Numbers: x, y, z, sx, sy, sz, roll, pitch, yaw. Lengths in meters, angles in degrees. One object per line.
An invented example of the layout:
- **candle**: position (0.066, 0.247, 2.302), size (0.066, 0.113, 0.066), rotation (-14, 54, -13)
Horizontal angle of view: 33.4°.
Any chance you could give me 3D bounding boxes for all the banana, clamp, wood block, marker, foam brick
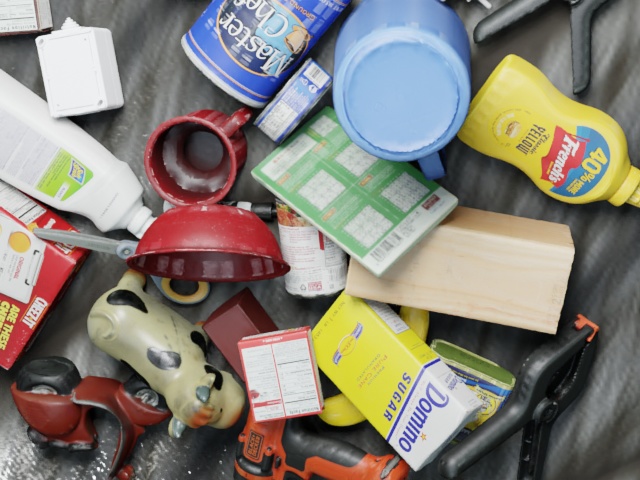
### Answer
- **banana**: position (0.060, 0.138, 1.132), size (0.069, 0.037, 0.198), rotation (42, 109, -5)
- **clamp**: position (0.220, -0.232, 0.995), size (0.120, 0.039, 0.171), rotation (18, 109, 0)
- **wood block**: position (0.137, 0.019, 1.056), size (0.206, 0.090, 0.090), rotation (11, 108, 7)
- **clamp**: position (0.211, 0.169, 1.080), size (0.036, 0.164, 0.210), rotation (38, 108, 44)
- **marker**: position (-0.103, -0.032, 1.117), size (0.121, 0.020, 0.020), rotation (3, 107, 9)
- **foam brick**: position (-0.080, 0.101, 1.136), size (0.051, 0.053, 0.078), rotation (-33, 98, 17)

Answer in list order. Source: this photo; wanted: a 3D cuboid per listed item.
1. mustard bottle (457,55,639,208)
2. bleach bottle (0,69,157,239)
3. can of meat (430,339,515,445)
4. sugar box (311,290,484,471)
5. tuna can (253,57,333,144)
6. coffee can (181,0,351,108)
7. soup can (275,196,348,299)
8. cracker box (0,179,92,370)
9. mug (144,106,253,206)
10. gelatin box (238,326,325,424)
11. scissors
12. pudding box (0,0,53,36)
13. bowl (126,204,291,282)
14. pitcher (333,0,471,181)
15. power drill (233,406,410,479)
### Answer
- **mustard bottle**: position (0.233, -0.089, 1.022), size (0.191, 0.058, 0.096), rotation (32, 126, -3)
- **bleach bottle**: position (-0.283, -0.081, 1.112), size (0.250, 0.068, 0.103), rotation (37, 117, -6)
- **can of meat**: position (0.144, 0.163, 1.116), size (0.102, 0.057, 0.084), rotation (24, 107, 1)
- **sugar box**: position (0.070, 0.137, 1.079), size (0.176, 0.048, 0.093), rotation (46, 118, 20)
- **tuna can**: position (-0.025, -0.135, 1.039), size (0.033, 0.086, 0.086), rotation (41, 108, -6)
- **coffee can**: position (-0.050, -0.211, 1.011), size (0.103, 0.102, 0.140), rotation (41, 108, -4)
- **soup can**: position (-0.007, 0.001, 1.086), size (0.068, 0.068, 0.102), rotation (-3, 107, 10)
- **cracker box**: position (-0.373, 0.010, 1.145), size (0.213, 0.072, 0.164), rotation (35, 114, -3)
- **mug**: position (-0.112, -0.093, 1.068), size (0.093, 0.081, 0.117), rotation (45, 108, -5)
- **gelatin box**: position (-0.039, 0.138, 1.091), size (0.073, 0.030, 0.089), rotation (-11, 94, 8)
- **scissors**: position (-0.195, 0.027, 1.116), size (0.201, 0.016, 0.096), rotation (-2, 120, -13)
- **pudding box**: position (-0.324, -0.263, 1.075), size (0.090, 0.039, 0.113), rotation (-2, 108, 9)
- **bowl**: position (-0.108, 0.002, 1.051), size (0.162, 0.162, 0.055), rotation (-1, 78, 9)
- **pitcher**: position (0.076, -0.136, 0.939), size (0.149, 0.242, 0.145), rotation (27, 108, -4)
- **power drill**: position (-0.008, 0.260, 1.146), size (0.188, 0.057, 0.184), rotation (22, 118, 20)
